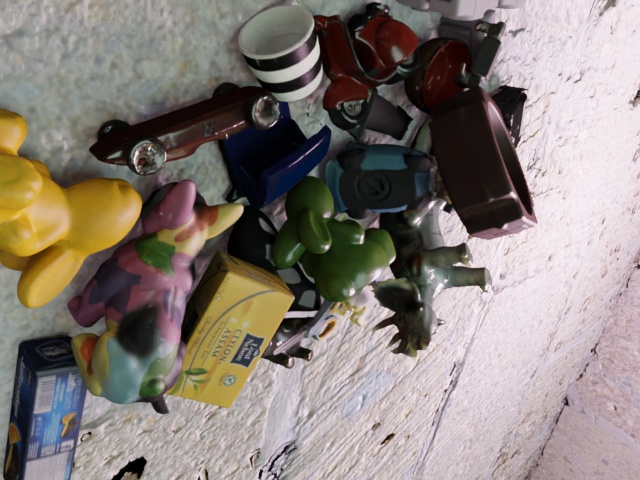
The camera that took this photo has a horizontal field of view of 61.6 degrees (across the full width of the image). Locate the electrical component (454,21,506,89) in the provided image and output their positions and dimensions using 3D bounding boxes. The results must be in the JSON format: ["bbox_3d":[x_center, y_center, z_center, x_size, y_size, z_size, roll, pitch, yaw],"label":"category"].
[{"bbox_3d":[0.232,-0.267,0.774,0.078,0.045,0.102,-42,153,-65],"label":"electrical component"}]

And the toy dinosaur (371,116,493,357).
[{"bbox_3d":[0.157,-0.008,0.882,0.131,0.192,0.405,24,54,-52],"label":"toy dinosaur"}]

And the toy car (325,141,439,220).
[{"bbox_3d":[0.090,-0.100,0.790,0.103,0.162,0.109,-80,162,-53],"label":"toy car"}]

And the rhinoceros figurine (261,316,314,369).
[{"bbox_3d":[-0.079,0.143,0.796,0.190,0.112,0.073,12,86,-63],"label":"rhinoceros figurine"}]

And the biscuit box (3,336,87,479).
[{"bbox_3d":[-0.319,0.211,0.622,0.059,0.063,0.202,-2,117,-45],"label":"biscuit box"}]

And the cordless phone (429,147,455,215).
[{"bbox_3d":[0.270,-0.100,0.919,0.088,0.184,0.146,-1,117,-41],"label":"cordless phone"}]

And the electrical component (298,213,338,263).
[{"bbox_3d":[-0.003,-0.008,0.828,0.094,0.021,0.063,-42,140,-17],"label":"electrical component"}]

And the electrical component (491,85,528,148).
[{"bbox_3d":[0.331,-0.204,0.984,0.134,0.058,0.114,-47,142,-40],"label":"electrical component"}]

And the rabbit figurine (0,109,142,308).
[{"bbox_3d":[-0.249,-0.019,0.487,0.173,0.122,0.162,2,120,-47],"label":"rabbit figurine"}]

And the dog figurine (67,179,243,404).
[{"bbox_3d":[-0.168,0.042,0.578,0.108,0.192,0.219,25,113,-45],"label":"dog figurine"}]

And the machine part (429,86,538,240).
[{"bbox_3d":[0.237,-0.104,0.781,0.201,0.087,0.201,4,70,-60],"label":"machine part"}]

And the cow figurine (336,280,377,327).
[{"bbox_3d":[0.053,0.067,0.902,0.098,0.068,0.167,-51,146,-19],"label":"cow figurine"}]

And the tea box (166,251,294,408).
[{"bbox_3d":[-0.118,0.110,0.655,0.098,0.068,0.169,23,101,-29],"label":"tea box"}]

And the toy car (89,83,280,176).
[{"bbox_3d":[-0.135,-0.115,0.561,0.202,0.089,0.053,-31,132,-30],"label":"toy car"}]

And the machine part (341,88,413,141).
[{"bbox_3d":[0.080,-0.182,0.781,0.139,0.039,0.084,3,106,-45],"label":"machine part"}]

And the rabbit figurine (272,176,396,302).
[{"bbox_3d":[-0.002,-0.002,0.738,0.121,0.170,0.159,-29,-178,34],"label":"rabbit figurine"}]

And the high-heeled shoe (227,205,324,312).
[{"bbox_3d":[-0.055,0.034,0.792,0.248,0.086,0.145,11,77,-67],"label":"high-heeled shoe"}]

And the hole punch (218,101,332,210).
[{"bbox_3d":[-0.048,-0.096,0.659,0.142,0.092,0.115,-44,153,-21],"label":"hole punch"}]

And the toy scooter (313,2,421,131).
[{"bbox_3d":[0.050,-0.240,0.677,0.184,0.075,0.135,-48,118,-26],"label":"toy scooter"}]
